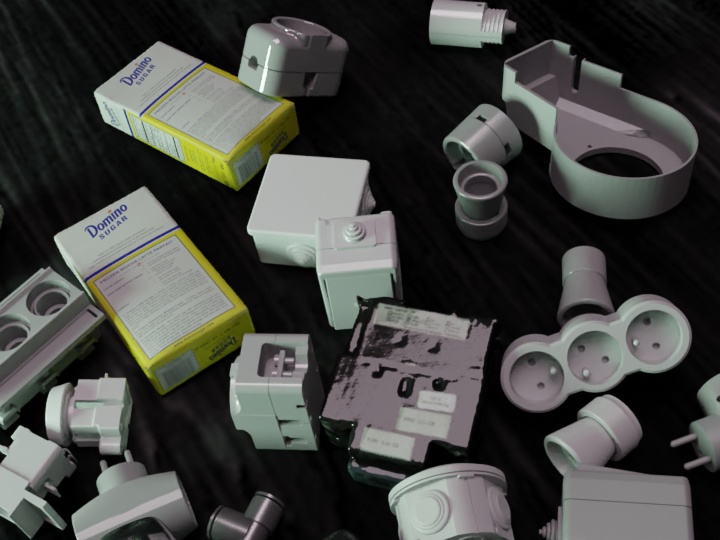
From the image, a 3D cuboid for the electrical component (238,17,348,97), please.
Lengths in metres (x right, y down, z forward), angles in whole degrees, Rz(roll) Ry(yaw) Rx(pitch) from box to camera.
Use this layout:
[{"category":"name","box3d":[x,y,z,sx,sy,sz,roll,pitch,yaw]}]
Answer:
[{"category":"electrical component","box3d":[-0.060,-0.198,1.000,0.095,0.059,0.054,-9,33,-43]}]

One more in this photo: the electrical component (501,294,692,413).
[{"category":"electrical component","box3d":[0.171,0.058,0.797,0.138,0.074,0.052,-21,92,10]}]

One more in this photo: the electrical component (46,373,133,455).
[{"category":"electrical component","box3d":[-0.206,0.110,0.816,0.055,0.048,0.066,1,52,-2]}]

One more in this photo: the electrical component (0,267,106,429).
[{"category":"electrical component","box3d":[-0.267,0.065,0.847,0.079,0.063,0.121,31,62,27]}]

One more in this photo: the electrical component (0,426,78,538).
[{"category":"electrical component","box3d":[-0.246,0.153,0.788,0.081,0.042,0.063,22,62,22]}]

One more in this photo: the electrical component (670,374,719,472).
[{"category":"electrical component","box3d":[0.257,0.116,0.750,0.079,0.044,0.077,-19,52,-6]}]

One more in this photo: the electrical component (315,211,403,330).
[{"category":"electrical component","box3d":[0.000,0.000,0.842,0.062,0.096,0.061,-5,56,3]}]

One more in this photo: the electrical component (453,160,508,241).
[{"category":"electrical component","box3d":[0.101,-0.058,0.899,0.045,0.055,0.045,-4,52,5]}]

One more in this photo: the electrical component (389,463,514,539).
[{"category":"electrical component","box3d":[0.062,0.165,0.717,0.080,0.080,0.051,-10,57,0]}]

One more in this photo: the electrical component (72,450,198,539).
[{"category":"electrical component","box3d":[-0.165,0.164,0.769,0.077,0.043,0.079,-22,53,-10]}]

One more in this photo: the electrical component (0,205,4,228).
[{"category":"electrical component","box3d":[-0.358,-0.023,0.940,0.079,0.044,0.077,-5,52,3]}]

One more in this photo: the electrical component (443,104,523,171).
[{"category":"electrical component","box3d":[0.106,-0.109,0.940,0.047,0.055,0.055,-41,58,-18]}]

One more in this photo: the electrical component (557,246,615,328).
[{"category":"electrical component","box3d":[0.177,0.014,0.844,0.044,0.044,0.065,1,48,8]}]

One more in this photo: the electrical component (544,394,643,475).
[{"category":"electrical component","box3d":[0.165,0.120,0.759,0.055,0.045,0.045,-34,56,-18]}]

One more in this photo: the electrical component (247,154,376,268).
[{"category":"electrical component","box3d":[-0.040,-0.048,0.915,0.100,0.048,0.099,5,53,11]}]

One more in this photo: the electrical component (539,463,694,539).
[{"category":"electrical component","box3d":[0.167,0.167,0.711,0.096,0.061,0.061,2,53,9]}]

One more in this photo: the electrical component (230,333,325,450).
[{"category":"electrical component","box3d":[-0.061,0.090,0.784,0.056,0.089,0.050,0,52,8]}]

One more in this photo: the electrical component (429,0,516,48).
[{"category":"electrical component","box3d":[0.111,-0.238,1.047,0.081,0.043,0.043,7,54,13]}]
